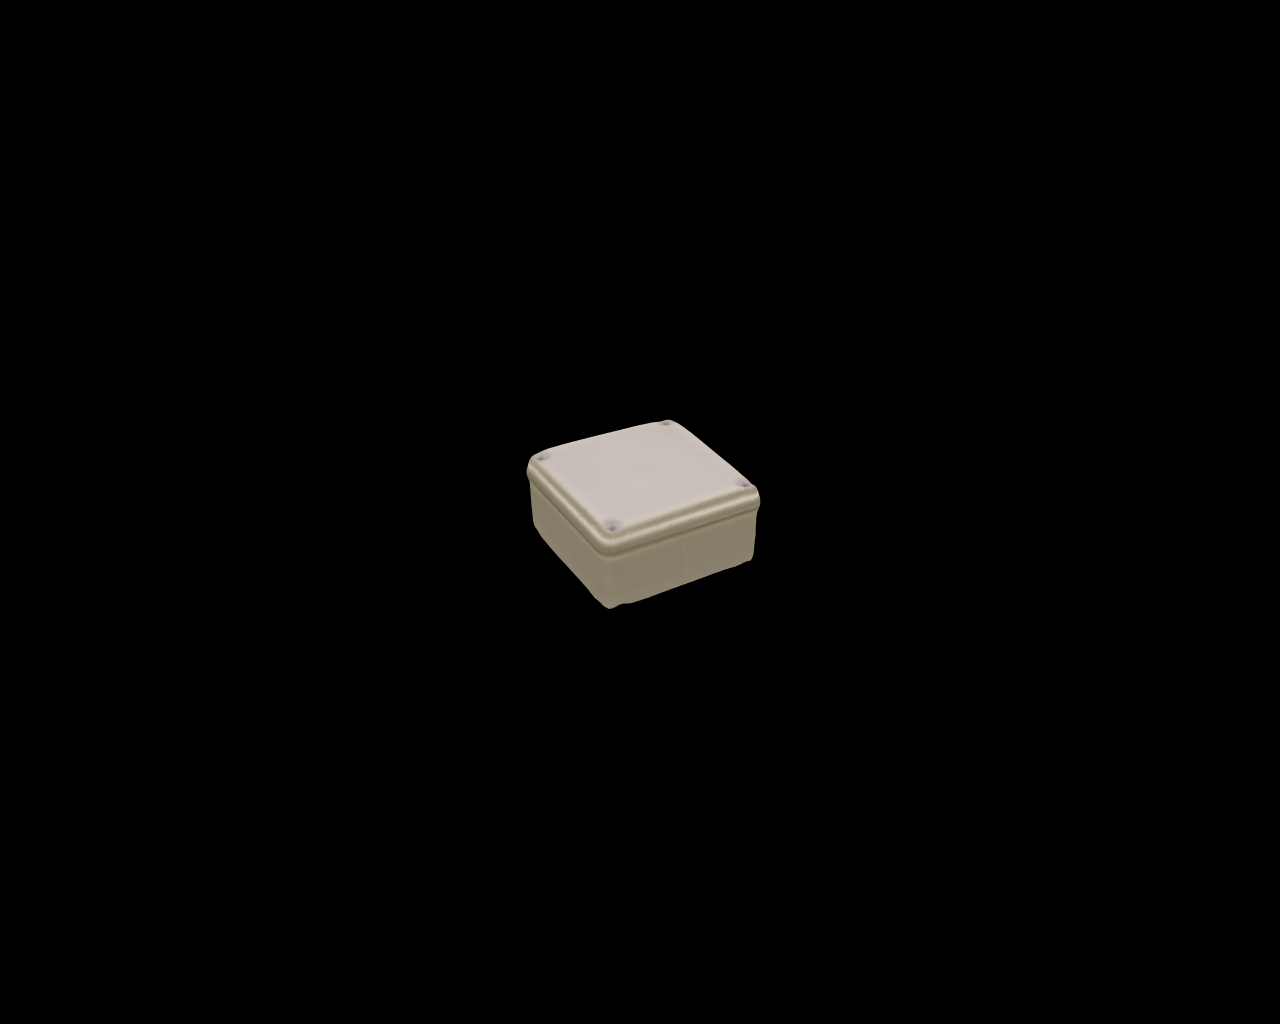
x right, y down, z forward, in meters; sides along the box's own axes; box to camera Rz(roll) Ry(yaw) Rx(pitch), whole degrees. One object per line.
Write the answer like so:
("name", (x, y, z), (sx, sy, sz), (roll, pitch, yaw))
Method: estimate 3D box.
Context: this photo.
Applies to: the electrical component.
("electrical component", (0.001, -0.003, 0.650), (0.109, 0.056, 0.109), (-17, 36, -24))
